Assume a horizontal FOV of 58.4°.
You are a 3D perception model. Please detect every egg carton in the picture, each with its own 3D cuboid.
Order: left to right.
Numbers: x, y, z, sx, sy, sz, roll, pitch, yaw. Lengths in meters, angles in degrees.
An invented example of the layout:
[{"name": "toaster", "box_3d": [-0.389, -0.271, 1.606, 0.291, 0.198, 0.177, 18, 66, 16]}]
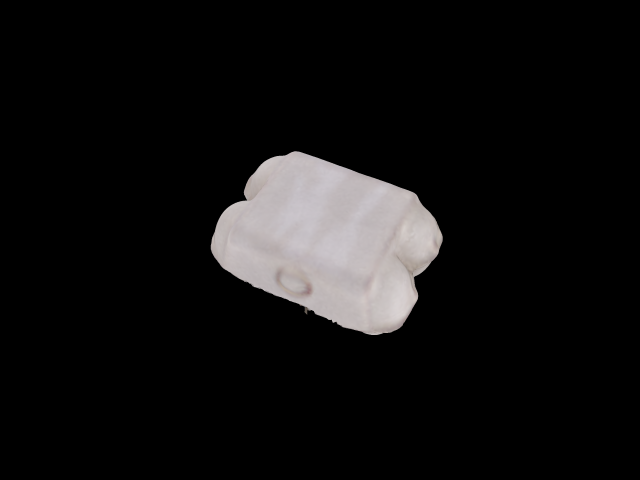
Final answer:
[{"name": "egg carton", "box_3d": [0.004, 0.001, 0.400, 0.150, 0.069, 0.107, 21, 56, 15]}]
